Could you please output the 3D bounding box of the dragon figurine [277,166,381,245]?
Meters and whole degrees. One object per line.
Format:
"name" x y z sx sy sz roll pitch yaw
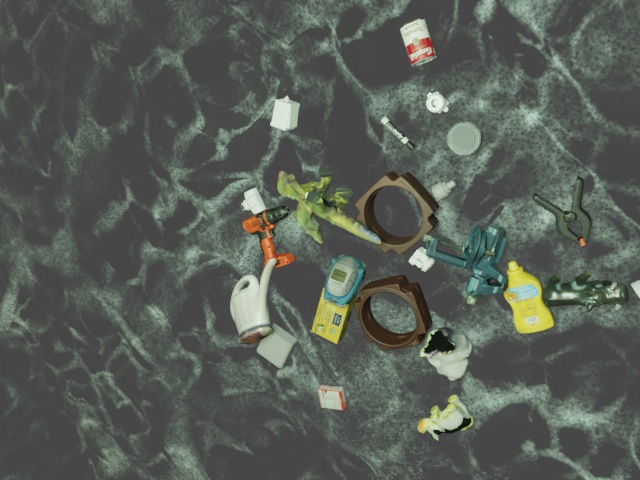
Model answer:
"dragon figurine" 0.005 -0.077 1.531 0.414 0.123 0.237 47 154 18

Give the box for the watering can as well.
"watering can" -0.212 0.212 1.693 0.341 0.104 0.228 -41 58 47

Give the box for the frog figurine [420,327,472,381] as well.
"frog figurine" 0.379 0.329 1.490 0.136 0.126 0.157 -33 125 23
